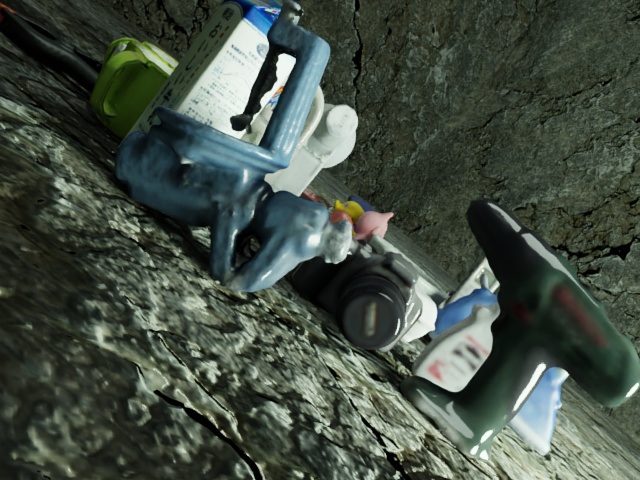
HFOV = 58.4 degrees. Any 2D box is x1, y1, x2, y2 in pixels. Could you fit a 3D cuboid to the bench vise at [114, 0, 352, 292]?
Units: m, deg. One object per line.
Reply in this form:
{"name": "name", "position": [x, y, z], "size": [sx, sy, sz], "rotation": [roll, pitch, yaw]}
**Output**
{"name": "bench vise", "position": [-0.043, -0.079, 0.500], "size": [0.208, 0.219, 0.121], "rotation": [38, 8, -10]}

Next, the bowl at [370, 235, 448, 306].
{"name": "bowl", "position": [0.134, 0.070, 0.989], "size": [0.167, 0.074, 0.167], "rotation": [38, 8, -6]}

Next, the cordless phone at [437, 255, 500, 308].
{"name": "cordless phone", "position": [0.290, 0.123, 1.003], "size": [0.147, 0.185, 0.094], "rotation": [39, 8, -2]}

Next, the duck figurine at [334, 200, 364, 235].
{"name": "duck figurine", "position": [0.055, -0.036, 1.165], "size": [0.104, 0.086, 0.078], "rotation": [40, 8, 7]}

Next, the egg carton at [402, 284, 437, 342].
{"name": "egg carton", "position": [0.092, 0.075, 0.796], "size": [0.151, 0.069, 0.107], "rotation": [34, 10, -31]}

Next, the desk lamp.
{"name": "desk lamp", "position": [-0.015, -0.152, 1.032], "size": [0.118, 0.213, 0.203], "rotation": [38, 8, -10]}

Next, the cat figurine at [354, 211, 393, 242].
{"name": "cat figurine", "position": [0.093, -0.013, 1.095], "size": [0.067, 0.117, 0.128], "rotation": [39, 8, -3]}

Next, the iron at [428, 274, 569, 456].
{"name": "iron", "position": [0.280, 0.171, 0.855], "size": [0.257, 0.141, 0.119], "rotation": [46, 10, 37]}

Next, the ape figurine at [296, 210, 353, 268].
{"name": "ape figurine", "position": [0.007, 0.003, 0.729], "size": [0.076, 0.092, 0.078], "rotation": [41, 8, 9]}

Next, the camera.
{"name": "camera", "position": [0.049, 0.053, 0.614], "size": [0.143, 0.100, 0.137], "rotation": [39, 8, 1]}

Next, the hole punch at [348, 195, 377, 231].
{"name": "hole punch", "position": [0.096, -0.034, 1.317], "size": [0.109, 0.091, 0.101], "rotation": [34, 10, -31]}

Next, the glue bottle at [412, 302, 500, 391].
{"name": "glue bottle", "position": [0.188, 0.111, 0.663], "size": [0.078, 0.173, 0.037], "rotation": [39, 8, 1]}

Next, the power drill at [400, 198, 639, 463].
{"name": "power drill", "position": [0.182, 0.100, 0.571], "size": [0.229, 0.208, 0.076], "rotation": [42, 9, 18]}

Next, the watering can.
{"name": "watering can", "position": [-0.077, -0.129, 0.710], "size": [0.101, 0.194, 0.172], "rotation": [33, 10, -38]}
